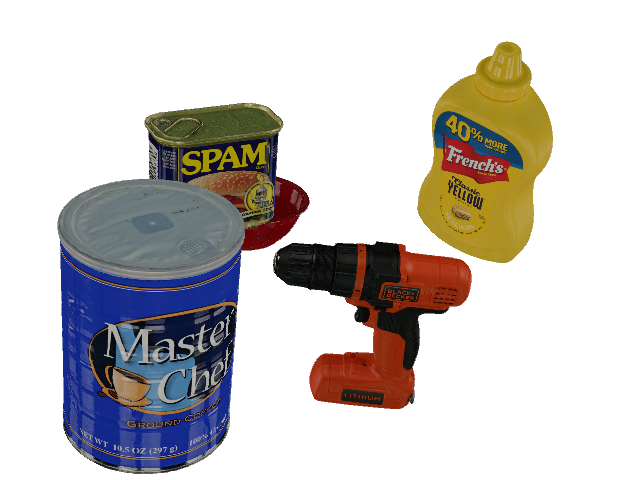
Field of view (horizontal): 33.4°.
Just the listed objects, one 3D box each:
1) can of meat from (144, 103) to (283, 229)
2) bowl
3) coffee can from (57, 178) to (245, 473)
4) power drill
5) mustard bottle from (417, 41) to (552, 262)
[{"bbox_3d":[-0.082,-0.053,0.822,0.102,0.084,0.057,-10,32,-24],"label":"can of meat"},{"bbox_3d":[-0.096,-0.031,1.320,0.162,0.055,0.162,4,25,-2],"label":"bowl"},{"bbox_3d":[-0.099,0.049,0.623,0.102,0.140,0.103,5,30,-3],"label":"coffee can"},{"bbox_3d":[0.038,0.081,1.030,0.184,0.188,0.057,8,43,-4],"label":"power drill"},{"bbox_3d":[0.132,-0.073,0.836,0.096,0.192,0.058,32,53,24],"label":"mustard bottle"}]
